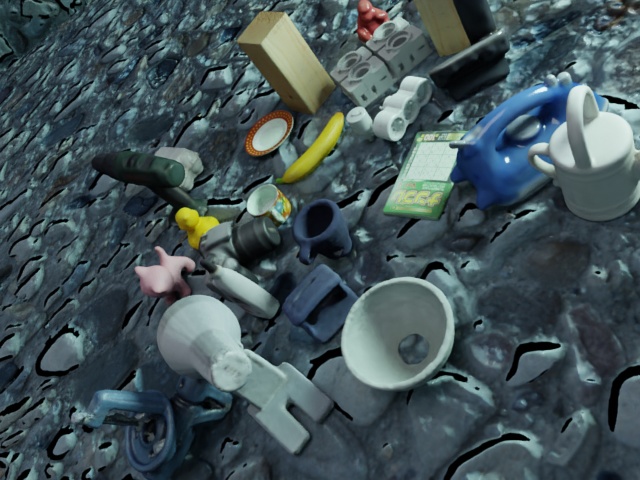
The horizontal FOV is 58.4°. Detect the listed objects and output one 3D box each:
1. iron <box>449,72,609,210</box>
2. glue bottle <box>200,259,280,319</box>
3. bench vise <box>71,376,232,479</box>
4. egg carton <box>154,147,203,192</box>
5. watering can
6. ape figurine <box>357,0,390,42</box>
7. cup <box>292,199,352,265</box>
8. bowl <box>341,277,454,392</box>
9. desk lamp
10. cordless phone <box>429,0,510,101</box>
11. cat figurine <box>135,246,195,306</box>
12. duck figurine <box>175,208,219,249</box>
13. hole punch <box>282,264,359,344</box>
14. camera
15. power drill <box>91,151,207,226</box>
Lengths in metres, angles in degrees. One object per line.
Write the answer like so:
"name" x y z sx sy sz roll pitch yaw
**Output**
"iron" 0.306 -0.168 0.846 0.258 0.142 0.118 -38 44 6
"glue bottle" -0.143 0.078 0.960 0.077 0.174 0.037 5 62 38
"bench vise" -0.256 0.251 0.877 0.121 0.220 0.207 5 61 38
"egg carton" -0.352 -0.167 1.366 0.149 0.070 0.107 9 64 39
"watering can" 0.357 -0.119 0.736 0.172 0.195 0.101 -18 50 24
"ape figurine" 0.109 -0.485 1.259 0.077 0.092 0.076 -25 47 19
"cup" 0.009 0.003 0.963 0.091 0.095 0.118 1 60 36
"bowl" 0.117 0.140 0.799 0.167 0.075 0.167 -19 49 23
"desk lamp" -0.115 0.186 0.829 0.202 0.214 0.118 27 76 44
"cordless phone" 0.244 -0.351 0.996 0.147 0.186 0.094 -31 46 13
"cat figurine" -0.310 0.070 1.124 0.067 0.118 0.127 -23 48 20
"duck figurine" -0.259 -0.030 1.186 0.077 0.086 0.104 -50 44 -7
"hole punch" -0.010 0.094 0.912 0.109 0.091 0.100 -48 44 -4
"camera" -0.148 0.017 1.060 0.136 0.101 0.143 -26 47 17
"power drill" -0.351 -0.114 1.225 0.228 0.209 0.076 2 60 37
